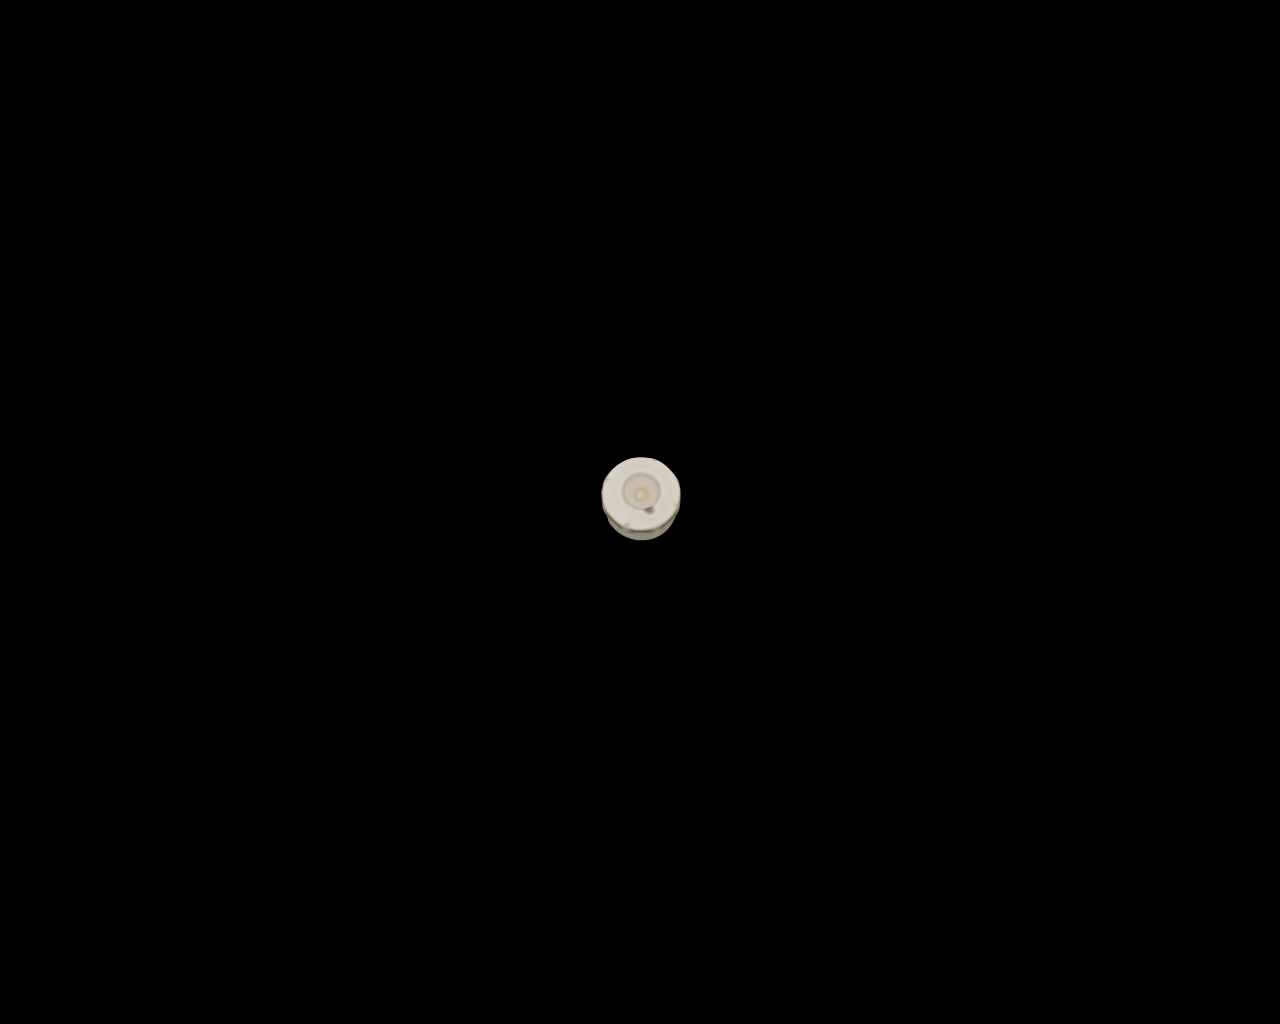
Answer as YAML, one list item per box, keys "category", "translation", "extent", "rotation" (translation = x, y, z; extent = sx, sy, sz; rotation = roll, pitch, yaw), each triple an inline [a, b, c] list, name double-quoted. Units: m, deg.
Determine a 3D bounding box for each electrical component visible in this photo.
- category: "electrical component"
  translation: [0.001, -0.003, 0.650]
  extent: [0.048, 0.048, 0.062]
  rotation: [0, -19, 0]
